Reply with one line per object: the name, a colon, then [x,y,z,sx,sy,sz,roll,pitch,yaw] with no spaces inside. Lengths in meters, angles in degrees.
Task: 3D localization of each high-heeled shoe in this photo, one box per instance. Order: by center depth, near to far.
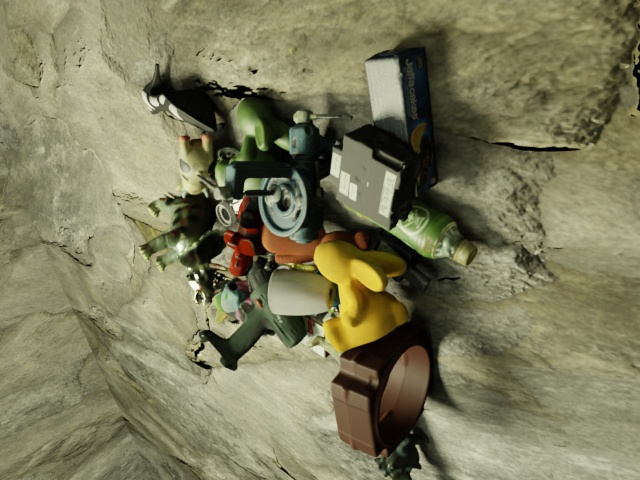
high-heeled shoe: [-0.308,-0.270,1.164,0.249,0.086,0.145,49,144,21]

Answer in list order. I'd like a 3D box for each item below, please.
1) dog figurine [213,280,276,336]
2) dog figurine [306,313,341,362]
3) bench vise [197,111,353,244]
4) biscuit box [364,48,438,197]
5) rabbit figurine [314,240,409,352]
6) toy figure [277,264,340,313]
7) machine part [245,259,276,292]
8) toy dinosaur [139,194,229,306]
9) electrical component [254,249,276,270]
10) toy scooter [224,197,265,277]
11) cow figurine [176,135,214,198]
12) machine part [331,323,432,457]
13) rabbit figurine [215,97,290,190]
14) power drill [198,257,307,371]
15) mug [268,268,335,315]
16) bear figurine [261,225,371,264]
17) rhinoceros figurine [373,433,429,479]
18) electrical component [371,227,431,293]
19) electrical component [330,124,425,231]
dog figurine: [-0.183,0.166,1.297,0.191,0.108,0.219,51,146,6]
dog figurine: [0.094,0.221,1.039,0.190,0.121,0.172,48,147,-8]
bench vise: [-0.062,-0.100,0.853,0.129,0.240,0.223,24,111,42]
biscuit box: [0.119,-0.165,0.766,0.063,0.059,0.202,14,124,44]
rabbit figurine: [0.056,0.075,0.864,0.162,0.122,0.173,-27,94,44]
toy figure: [-0.009,0.094,1.041,0.180,0.082,0.089,4,150,18]
machine part: [-0.137,0.042,1.192,0.039,0.084,0.138,-124,21,-80]
toy dinosaur: [-0.306,-0.033,1.259,0.405,0.192,0.131,-105,-3,-47]
electrical component: [-0.115,0.006,1.120,0.078,0.102,0.045,25,142,6]
toy scooter: [-0.135,-0.022,1.019,0.075,0.184,0.135,18,169,9]
cow figurine: [-0.270,-0.157,1.169,0.195,0.085,0.127,-173,81,-73]
machine part: [0.115,0.253,0.933,0.087,0.201,0.200,14,124,38]
rabbit figurine: [-0.118,-0.176,0.984,0.159,0.121,0.170,12,108,52]
power drill: [-0.154,0.159,1.145,0.232,0.207,0.086,51,175,5]
mug: [-0.027,0.102,0.957,0.107,0.081,0.109,2,140,19]
bear figurine: [-0.003,-0.001,0.991,0.196,0.132,0.120,17,107,9]
rhinoceros figurine: [0.157,0.416,1.072,0.073,0.112,0.190,-9,99,48]
electrical component: [0.140,0.029,0.881,0.119,0.048,0.074,39,139,24]
electrical component: [0.074,-0.095,0.766,0.134,0.058,0.114,36,136,29]
